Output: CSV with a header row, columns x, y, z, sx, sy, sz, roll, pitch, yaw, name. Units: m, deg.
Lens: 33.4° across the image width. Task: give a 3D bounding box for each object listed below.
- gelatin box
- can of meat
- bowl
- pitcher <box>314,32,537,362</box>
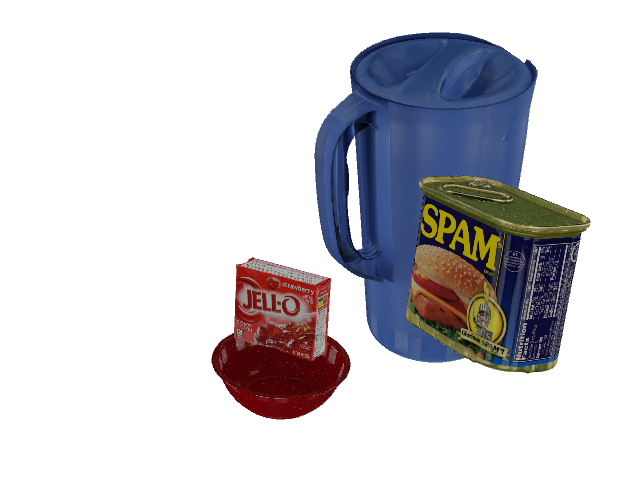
x,y,z,sx,sy,sz,roll,pitch,yaw,name
-0.036,0.062,0.970,0.089,0.073,0.030,14,21,28,gelatin box
0.094,0.017,0.592,0.057,0.084,0.102,-4,19,-30,can of meat
-0.046,0.161,1.249,0.162,0.055,0.162,2,25,-1,bowl
0.081,-0.025,0.821,0.149,0.243,0.145,5,33,9,pitcher
